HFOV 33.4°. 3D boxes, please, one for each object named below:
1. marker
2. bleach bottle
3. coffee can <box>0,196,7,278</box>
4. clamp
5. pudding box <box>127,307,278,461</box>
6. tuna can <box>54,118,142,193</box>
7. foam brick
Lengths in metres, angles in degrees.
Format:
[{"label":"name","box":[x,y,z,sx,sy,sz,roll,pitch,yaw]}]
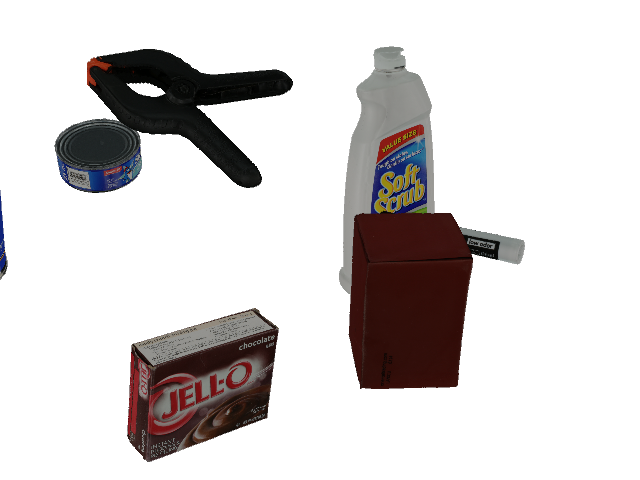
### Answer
[{"label":"marker","box":[0.097,-0.004,0.823,0.121,0.020,0.020,13,6,25]},{"label":"bleach bottle","box":[0.066,-0.071,1.095,0.102,0.251,0.068,-10,22,-16]},{"label":"coffee can","box":[-0.225,-0.046,0.573,0.103,0.140,0.103,3,25,-1]},{"label":"clamp","box":[-0.107,-0.122,0.893,0.171,0.120,0.039,26,-39,-1]},{"label":"pudding box","box":[-0.090,0.108,0.814,0.113,0.090,0.039,-17,40,-36]},{"label":"tuna can","box":[-0.225,-0.086,1.088,0.086,0.034,0.086,1,41,-1]},{"label":"foam brick","box":[0.044,0.030,0.543,0.053,0.078,0.051,0,30,-5]}]
